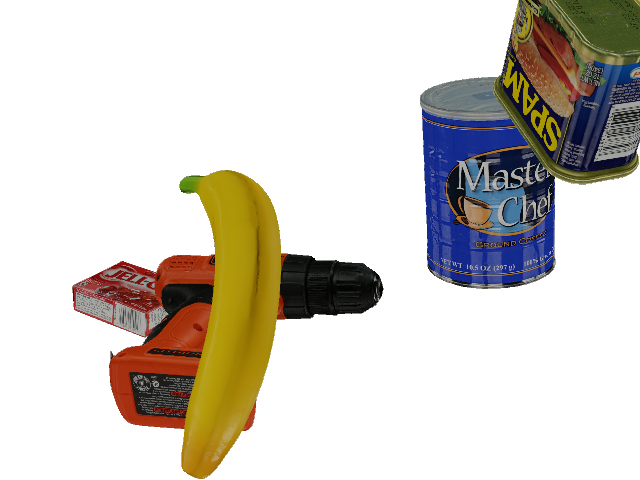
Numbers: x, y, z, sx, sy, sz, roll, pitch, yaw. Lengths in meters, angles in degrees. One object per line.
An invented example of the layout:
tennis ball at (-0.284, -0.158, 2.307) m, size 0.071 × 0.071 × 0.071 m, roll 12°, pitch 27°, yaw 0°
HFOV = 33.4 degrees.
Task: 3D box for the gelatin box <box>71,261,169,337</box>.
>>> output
gelatin box at (-0.177, 0.053, 1.006) m, size 0.089 × 0.030 × 0.073 m, roll 18°, pitch 26°, yaw 26°

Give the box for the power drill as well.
power drill at (-0.058, 0.066, 0.785) m, size 0.185 × 0.057 × 0.187 m, roll -1°, pitch 24°, yaw 16°

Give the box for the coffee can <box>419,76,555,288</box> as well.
coffee can at (0.132, -0.047, 0.831) m, size 0.103 × 0.140 × 0.103 m, roll -4°, pitch 22°, yaw 1°

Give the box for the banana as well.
banana at (-0.049, 0.031, 0.592) m, size 0.037 × 0.198 × 0.070 m, roll 20°, pitch -42°, yaw -29°

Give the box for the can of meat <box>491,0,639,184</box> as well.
can of meat at (0.142, -0.096, 0.587) m, size 0.057 × 0.084 × 0.102 m, roll -10°, pitch 47°, yaw -15°
